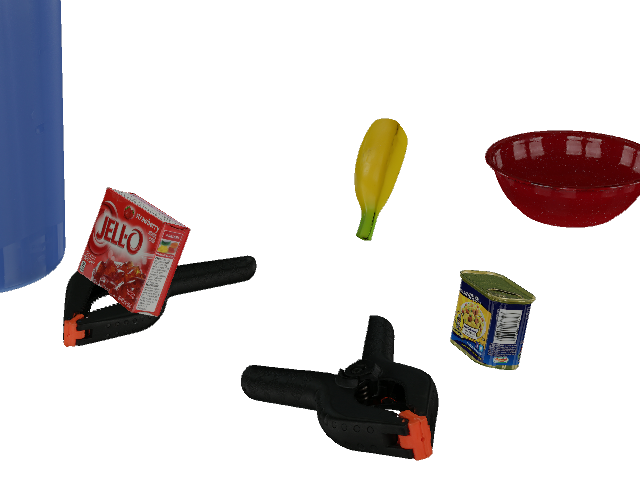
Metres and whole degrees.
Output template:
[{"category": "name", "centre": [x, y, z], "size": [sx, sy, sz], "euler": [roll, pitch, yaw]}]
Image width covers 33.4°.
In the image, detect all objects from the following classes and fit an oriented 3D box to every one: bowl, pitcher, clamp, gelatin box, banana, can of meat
[{"category": "bowl", "centre": [0.237, -0.055, 1.017], "size": [0.162, 0.055, 0.162], "euler": [-1, 25, 0]}, {"category": "pitcher", "centre": [-0.232, -0.088, 0.672], "size": [0.149, 0.243, 0.145], "euler": [-3, 26, -11]}, {"category": "clamp", "centre": [0.016, 0.103, 0.715], "size": [0.120, 0.039, 0.172], "euler": [-23, 19, -9]}, {"category": "gelatin box", "centre": [-0.146, 0.007, 0.824], "size": [0.030, 0.073, 0.089], "euler": [14, 11, -45]}, {"category": "banana", "centre": [0.048, -0.069, 0.901], "size": [0.037, 0.070, 0.197], "euler": [25, 24, -2]}, {"category": "can of meat", "centre": [0.190, 0.088, 1.192], "size": [0.057, 0.084, 0.102], "euler": [4, 14, -20]}, {"category": "clamp", "centre": [-0.184, 0.034, 1.027], "size": [0.165, 0.036, 0.209], "euler": [26, 36, 23]}]
